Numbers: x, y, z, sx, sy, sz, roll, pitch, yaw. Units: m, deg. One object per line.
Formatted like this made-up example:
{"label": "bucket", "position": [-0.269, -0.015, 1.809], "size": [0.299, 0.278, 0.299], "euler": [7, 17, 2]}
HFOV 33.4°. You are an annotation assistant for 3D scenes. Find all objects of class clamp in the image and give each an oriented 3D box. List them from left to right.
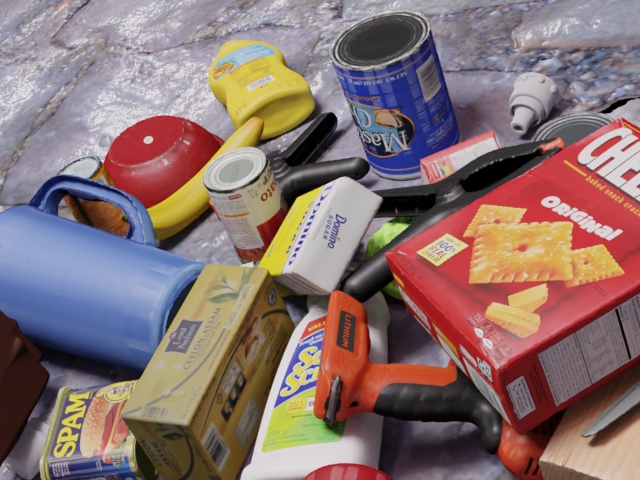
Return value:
{"label": "clamp", "position": [-0.031, -0.065, 1.119], "size": [0.171, 0.039, 0.120], "euler": [-35, 33, -6]}
{"label": "clamp", "position": [0.108, -0.023, 0.882], "size": [0.210, 0.036, 0.164], "euler": [-21, 26, 27]}

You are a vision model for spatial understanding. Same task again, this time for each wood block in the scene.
{"label": "wood block", "position": [0.244, 0.111, 0.745], "size": [0.091, 0.090, 0.205], "euler": [13, 51, 37]}

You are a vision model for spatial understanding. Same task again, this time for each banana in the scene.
{"label": "banana", "position": [-0.129, -0.056, 1.137], "size": [0.037, 0.070, 0.197], "euler": [41, 62, 12]}

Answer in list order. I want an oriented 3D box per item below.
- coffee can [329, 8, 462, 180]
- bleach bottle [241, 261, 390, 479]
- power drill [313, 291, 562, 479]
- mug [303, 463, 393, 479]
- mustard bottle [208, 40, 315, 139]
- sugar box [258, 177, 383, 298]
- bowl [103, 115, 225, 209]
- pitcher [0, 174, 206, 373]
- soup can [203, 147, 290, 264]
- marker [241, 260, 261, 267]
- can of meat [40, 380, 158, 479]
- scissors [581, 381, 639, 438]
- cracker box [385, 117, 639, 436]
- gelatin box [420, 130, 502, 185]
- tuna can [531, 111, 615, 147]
{"label": "coffee can", "position": [0.078, -0.146, 1.077], "size": [0.103, 0.140, 0.103], "euler": [-13, 40, 11]}
{"label": "bleach bottle", "position": [0.005, 0.112, 0.883], "size": [0.103, 0.068, 0.250], "euler": [-10, 38, 16]}
{"label": "power drill", "position": [0.094, 0.092, 0.817], "size": [0.187, 0.057, 0.184], "euler": [9, 36, 1]}
{"label": "mug", "position": [0.030, 0.214, 0.743], "size": [0.117, 0.093, 0.081], "euler": [15, 39, -3]}
{"label": "mustard bottle", "position": [-0.081, -0.191, 1.271], "size": [0.096, 0.058, 0.192], "euler": [-27, 39, -6]}
{"label": "sugar box", "position": [-0.006, 0.001, 0.934], "size": [0.093, 0.048, 0.176], "euler": [-62, 8, -10]}
{"label": "bowl", "position": [-0.187, -0.093, 1.214], "size": [0.162, 0.055, 0.162], "euler": [-13, 40, 11]}
{"label": "pitcher", "position": [-0.207, 0.041, 1.007], "size": [0.243, 0.149, 0.144], "euler": [12, 38, 31]}
{"label": "soup can", "position": [-0.067, -0.032, 1.048], "size": [0.068, 0.102, 0.068], "euler": [-13, 39, 11]}
{"label": "marker", "position": [-0.019, 0.017, 1.035], "size": [0.121, 0.020, 0.020], "euler": [-17, 39, 6]}
{"label": "can of meat", "position": [-0.182, 0.169, 0.911], "size": [0.084, 0.057, 0.102], "euler": [-10, 41, 12]}
{"label": "scissors", "position": [0.264, 0.074, 0.692], "size": [0.096, 0.016, 0.201], "euler": [20, 56, 42]}
{"label": "cracker box", "position": [0.177, 0.015, 0.745], "size": [0.213, 0.072, 0.164], "euler": [-31, 35, -6]}
{"label": "gelatin box", "position": [0.133, -0.064, 1.002], "size": [0.073, 0.089, 0.030], "euler": [-22, 75, 1]}
{"label": "tuna can", "position": [0.244, -0.082, 1.009], "size": [0.086, 0.033, 0.086], "euler": [-13, 40, 11]}
